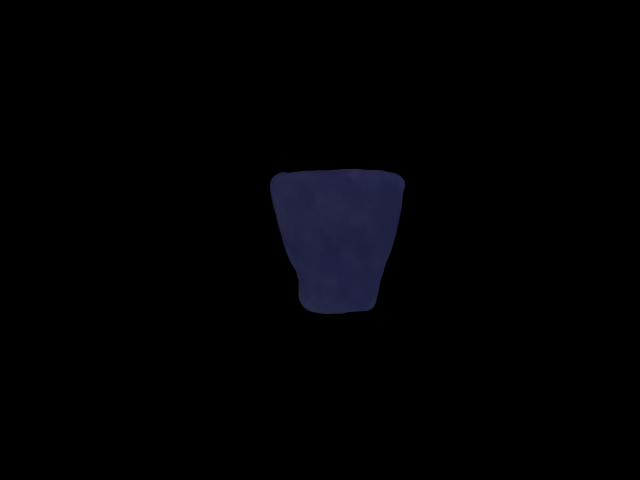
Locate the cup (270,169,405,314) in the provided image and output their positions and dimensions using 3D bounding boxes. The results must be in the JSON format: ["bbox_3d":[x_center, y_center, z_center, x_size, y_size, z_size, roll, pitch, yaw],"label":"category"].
[{"bbox_3d":[0.004,0.001,0.400,0.092,0.095,0.117,-2,3,-35],"label":"cup"}]
